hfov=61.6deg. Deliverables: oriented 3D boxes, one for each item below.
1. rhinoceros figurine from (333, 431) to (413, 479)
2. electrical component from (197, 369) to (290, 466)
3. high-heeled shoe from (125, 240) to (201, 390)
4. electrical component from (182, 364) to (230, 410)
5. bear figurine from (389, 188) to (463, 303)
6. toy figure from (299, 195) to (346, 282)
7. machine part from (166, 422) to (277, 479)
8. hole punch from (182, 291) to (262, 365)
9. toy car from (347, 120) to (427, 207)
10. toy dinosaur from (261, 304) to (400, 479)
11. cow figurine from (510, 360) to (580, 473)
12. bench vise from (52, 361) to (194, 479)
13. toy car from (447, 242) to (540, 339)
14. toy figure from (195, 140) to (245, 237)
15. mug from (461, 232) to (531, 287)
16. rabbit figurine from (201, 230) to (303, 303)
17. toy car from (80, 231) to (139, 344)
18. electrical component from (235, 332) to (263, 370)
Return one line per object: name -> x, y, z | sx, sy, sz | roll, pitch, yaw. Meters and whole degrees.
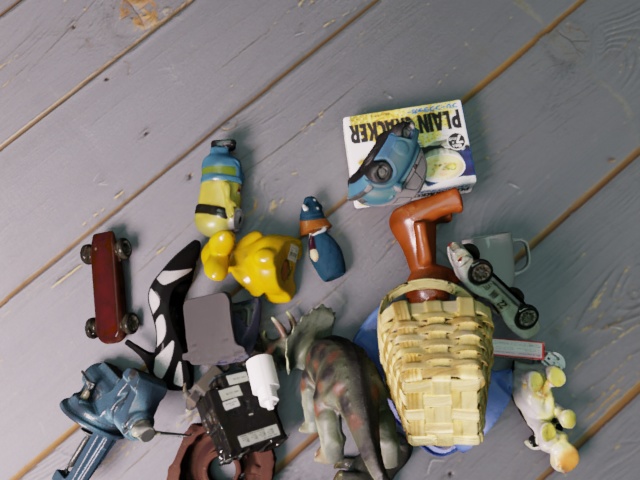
rhinoceros figurine -> 0.076, 0.388, 0.857 | 0.112, 0.073, 0.190 | 33, 80, 1
electrical component -> -0.124, 0.271, 0.847 | 0.115, 0.058, 0.134 | -1, 52, -40
high-heeled shoe -> -0.233, 0.133, 0.940 | 0.145, 0.086, 0.248 | 29, 83, 4
electrical component -> -0.181, 0.246, 0.903 | 0.078, 0.045, 0.102 | 42, 45, -6
bear figurine -> 0.192, 0.028, 0.902 | 0.132, 0.120, 0.196 | -17, 78, -3
toy figure -> -0.002, -0.003, 0.954 | 0.058, 0.064, 0.154 | -24, 76, 14
machine part -> -0.158, 0.377, 0.885 | 0.179, 0.056, 0.179 | -1, 76, 4
hole punch -> -0.160, 0.150, 0.901 | 0.142, 0.092, 0.115 | -12, 77, 30
toy car -> 0.122, -0.112, 0.889 | 0.103, 0.109, 0.161 | 37, 73, -13
toy dinosaur -> 0.028, 0.207, 0.787 | 0.131, 0.405, 0.192 | -11, 97, -23
cow figurine -> 0.347, 0.276, 0.850 | 0.068, 0.098, 0.167 | -14, 90, -16
bench vise -> -0.351, 0.311, 0.864 | 0.224, 0.128, 0.240 | 23, 77, 34
toy car -> 0.269, 0.076, 0.836 | 0.201, 0.073, 0.056 | 41, 105, -18
toy figure -> -0.184, -0.092, 0.984 | 0.089, 0.082, 0.180 | -6, 81, 16
mug -> 0.302, 0.042, 0.913 | 0.110, 0.081, 0.107 | -8, 91, -4
rabbit figurine -> -0.136, 0.039, 0.926 | 0.173, 0.162, 0.121 | 11, 90, 25
toy car -> -0.380, 0.086, 0.973 | 0.089, 0.053, 0.202 | -11, 80, 14
electrical component -> -0.122, 0.186, 0.921 | 0.063, 0.021, 0.094 | -41, 48, 32
